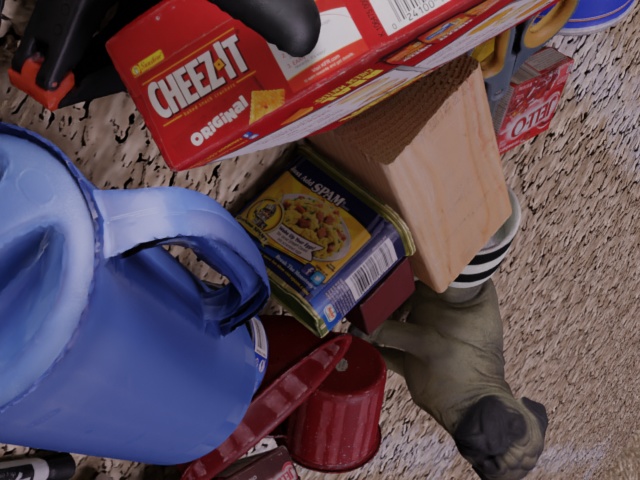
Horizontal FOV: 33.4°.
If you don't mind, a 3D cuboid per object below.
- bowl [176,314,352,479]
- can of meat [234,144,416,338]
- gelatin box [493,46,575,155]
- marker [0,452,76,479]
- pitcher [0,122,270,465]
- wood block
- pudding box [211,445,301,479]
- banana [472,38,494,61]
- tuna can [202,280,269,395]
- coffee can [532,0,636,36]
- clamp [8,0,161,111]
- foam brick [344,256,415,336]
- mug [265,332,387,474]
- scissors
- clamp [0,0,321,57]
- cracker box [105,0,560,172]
[{"bbox_3d":[-0.053,0.103,0.754,0.162,0.055,0.162,-40,167,-12],"label":"bowl"},{"bbox_3d":[-0.004,0.001,0.687,0.084,0.102,0.057,-45,150,-12],"label":"can of meat"},{"bbox_3d":[0.171,-0.117,0.900,0.089,0.030,0.073,-27,144,-40],"label":"gelatin box"},{"bbox_3d":[-0.193,0.144,0.648,0.120,0.020,0.020,7,116,-59],"label":"marker"},{"bbox_3d":[-0.109,0.044,0.536,0.145,0.149,0.242,-61,157,-8],"label":"pitcher"},{"bbox_3d":[0.061,-0.056,0.734,0.090,0.091,0.206,-48,153,-9],"label":"wood block"},{"bbox_3d":[-0.083,0.203,0.824,0.113,0.039,0.090,-20,174,-44],"label":"pudding box"},{"bbox_3d":[0.157,-0.157,0.826,0.197,0.037,0.070,-40,154,-24],"label":"banana"},{"bbox_3d":[-0.076,0.071,0.672,0.086,0.086,0.033,-51,154,-4],"label":"tuna can"},{"bbox_3d":[0.167,-0.219,0.694,0.102,0.103,0.140,-39,150,-25],"label":"coffee can"},{"bbox_3d":[-0.075,-0.132,0.490,0.171,0.039,0.120,-47,146,-28],"label":"clamp"},{"bbox_3d":[0.023,0.021,0.778,0.053,0.078,0.051,-45,153,-16],"label":"foam brick"},{"bbox_3d":[-0.001,0.131,0.871,0.117,0.093,0.081,-7,128,-19],"label":"mug"},{"bbox_3d":[0.135,-0.119,0.729,0.096,0.016,0.201,-34,163,6],"label":"scissors"},{"bbox_3d":[-0.113,-0.131,0.371,0.210,0.165,0.036,59,29,-35],"label":"clamp"},{"bbox_3d":[0.024,-0.109,0.507,0.164,0.072,0.213,-27,-179,23],"label":"cracker box"}]
